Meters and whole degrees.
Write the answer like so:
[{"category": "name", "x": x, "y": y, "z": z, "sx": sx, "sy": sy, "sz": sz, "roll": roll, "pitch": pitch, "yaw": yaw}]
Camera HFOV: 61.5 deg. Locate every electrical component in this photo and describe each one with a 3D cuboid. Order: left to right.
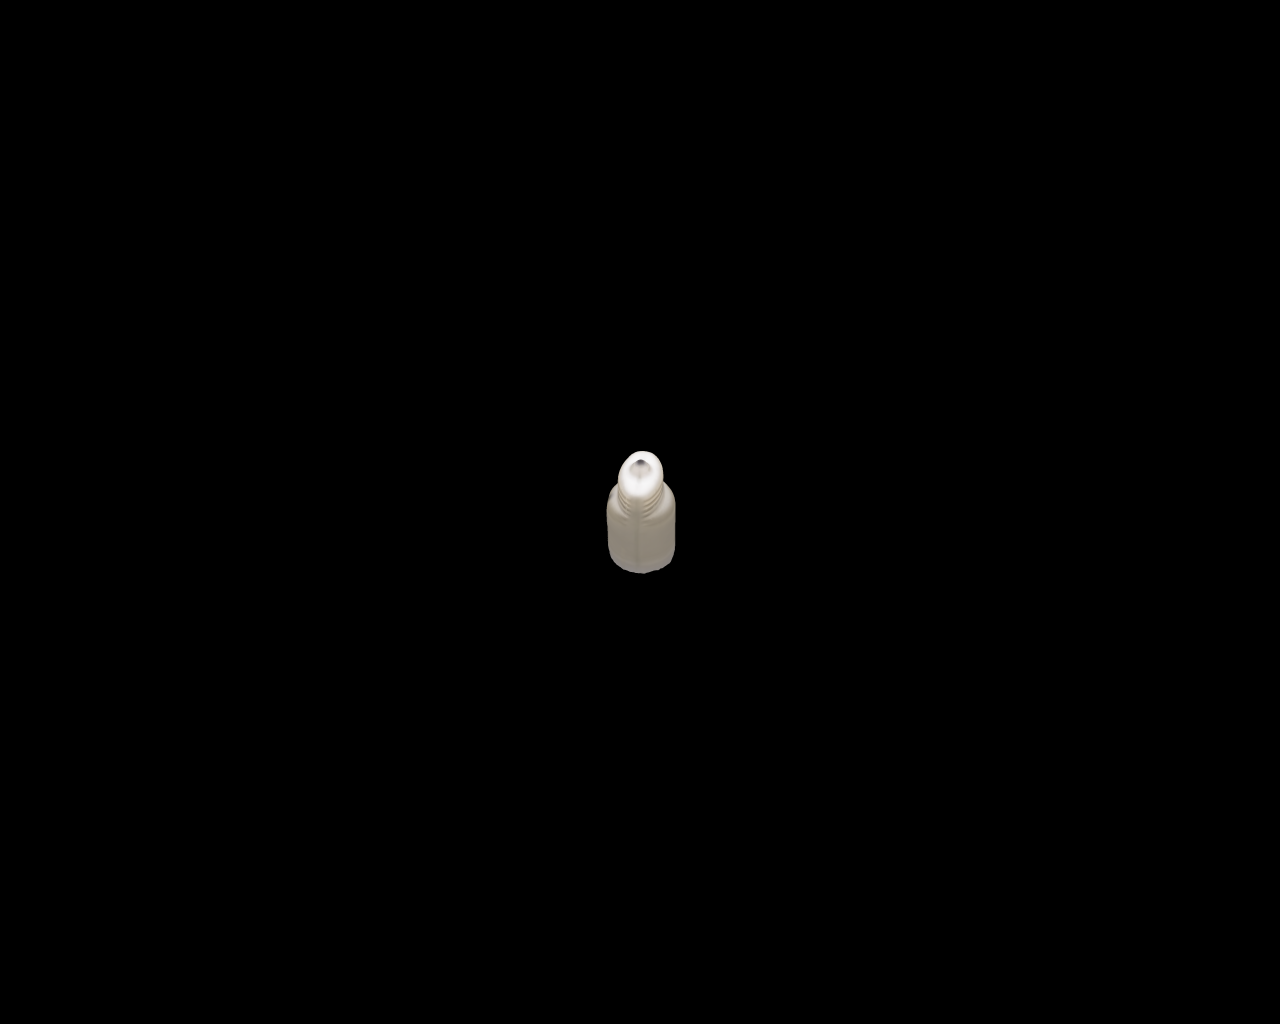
[{"category": "electrical component", "x": 0.001, "y": -0.003, "z": 0.650, "sx": 0.043, "sy": 0.043, "sz": 0.080, "roll": 0, "pitch": -44, "yaw": 0}]
